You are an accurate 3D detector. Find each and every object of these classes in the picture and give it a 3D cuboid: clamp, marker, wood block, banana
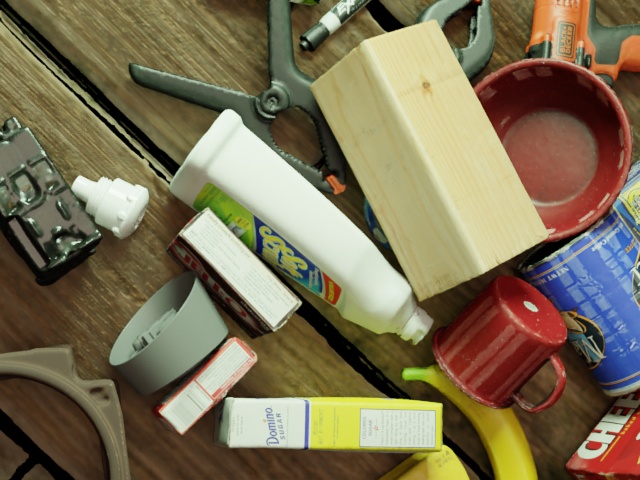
[{"bbox_3d":[-0.039,-0.132,0.933,0.164,0.036,0.210,-44,100,5],"label":"clamp"},{"bbox_3d":[0.026,-0.215,0.986,0.121,0.020,0.020,-44,93,-15],"label":"marker"},{"bbox_3d":[0.101,-0.166,0.987,0.120,0.039,0.171,24,76,-13],"label":"clamp"},{"bbox_3d":[0.091,-0.066,0.893,0.090,0.090,0.206,-24,85,-37],"label":"wood block"},{"bbox_3d":[0.150,0.181,0.950,0.069,0.037,0.198,-32,89,-1],"label":"banana"}]

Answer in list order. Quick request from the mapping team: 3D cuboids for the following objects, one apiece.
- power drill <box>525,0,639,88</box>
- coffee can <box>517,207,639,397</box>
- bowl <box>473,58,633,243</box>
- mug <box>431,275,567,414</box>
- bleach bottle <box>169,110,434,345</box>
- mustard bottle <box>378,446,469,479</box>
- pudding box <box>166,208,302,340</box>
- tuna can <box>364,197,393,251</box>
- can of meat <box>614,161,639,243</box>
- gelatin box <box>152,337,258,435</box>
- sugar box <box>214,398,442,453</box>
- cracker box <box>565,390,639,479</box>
[{"bbox_3d":[0.284,-0.148,1.014,0.187,0.057,0.184,8,85,-12],"label":"power drill"},{"bbox_3d":[0.259,0.054,0.956,0.102,0.103,0.140,-36,91,-15],"label":"coffee can"},{"bbox_3d":[0.197,-0.077,0.945,0.162,0.055,0.162,-1,88,24],"label":"bowl"},{"bbox_3d":[0.163,0.093,0.914,0.093,0.082,0.117,-2,48,-50],"label":"mug"},{"bbox_3d":[-0.006,0.001,0.904,0.251,0.103,0.068,38,65,-6],"label":"bleach bottle"},{"bbox_3d":[0.119,0.278,0.915,0.096,0.058,0.191,-33,90,-15],"label":"mustard bottle"},{"bbox_3d":[-0.074,0.030,0.891,0.113,0.090,0.039,44,74,-4],"label":"pudding box"},{"bbox_3d":[0.083,-0.030,0.964,0.086,0.034,0.086,2,82,-12],"label":"tuna can"},{"bbox_3d":[0.311,-0.021,1.003,0.084,0.057,0.102,-36,91,-13],"label":"can of meat"},{"bbox_3d":[-0.096,0.120,0.882,0.089,0.073,0.030,-44,94,-16],"label":"gelatin box"},{"bbox_3d":[0.004,0.153,0.890,0.176,0.093,0.048,6,80,-12],"label":"sugar box"},{"bbox_3d":[0.317,0.155,0.898,0.072,0.214,0.164,44,75,-2],"label":"cracker box"}]
